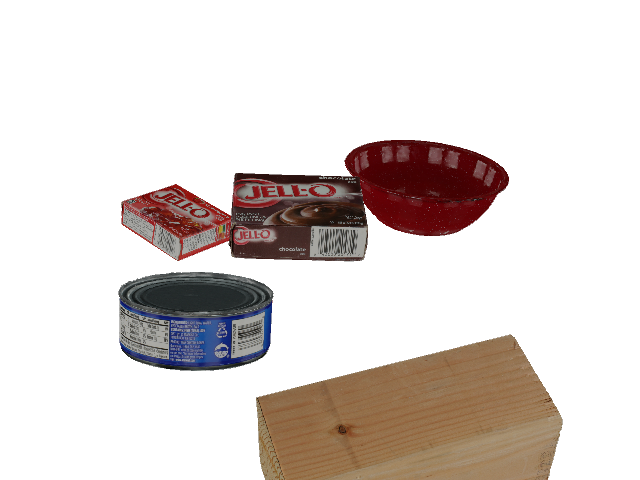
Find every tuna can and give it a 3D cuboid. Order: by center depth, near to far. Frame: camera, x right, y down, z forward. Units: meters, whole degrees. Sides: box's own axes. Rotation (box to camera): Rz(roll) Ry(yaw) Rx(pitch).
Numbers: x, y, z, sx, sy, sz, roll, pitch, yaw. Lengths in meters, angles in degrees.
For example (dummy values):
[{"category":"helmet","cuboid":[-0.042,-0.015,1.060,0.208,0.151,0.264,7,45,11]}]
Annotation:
[{"category":"tuna can","cuboid":[-0.070,0.044,0.597,0.086,0.034,0.086,2,12,-1]}]

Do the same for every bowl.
[{"category":"bowl","cuboid":[0.102,-0.047,1.056,0.162,0.055,0.162,4,24,-2]}]

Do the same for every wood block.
[{"category":"wood block","cuboid":[0.063,0.152,0.802,0.206,0.090,0.091,-12,44,-12]}]

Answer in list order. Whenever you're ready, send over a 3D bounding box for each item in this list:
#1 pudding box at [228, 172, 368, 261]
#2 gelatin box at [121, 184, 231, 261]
[{"category":"pudding box","cuboid":[-0.019,-0.021,0.902,0.113,0.039,0.090,3,31,-5]},{"category":"gelatin box","cuboid":[-0.142,-0.020,1.059,0.089,0.030,0.073,30,35,32]}]
